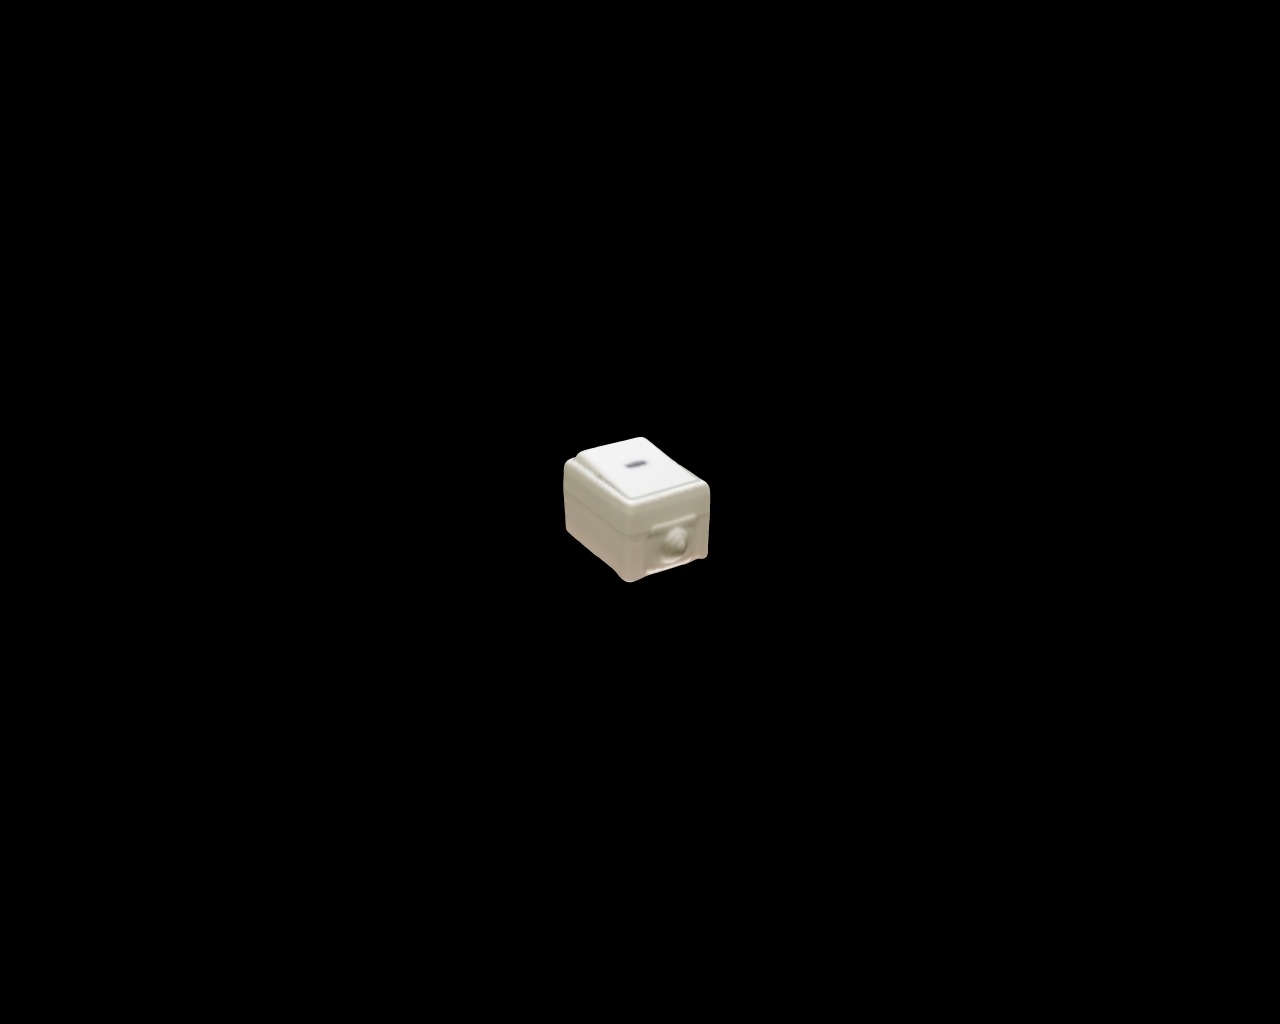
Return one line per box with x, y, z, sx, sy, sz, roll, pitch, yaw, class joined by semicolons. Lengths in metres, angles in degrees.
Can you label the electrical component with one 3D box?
0.001;-0.003;0.650;0.062;0.061;0.096;-16;31;-28;electrical component
